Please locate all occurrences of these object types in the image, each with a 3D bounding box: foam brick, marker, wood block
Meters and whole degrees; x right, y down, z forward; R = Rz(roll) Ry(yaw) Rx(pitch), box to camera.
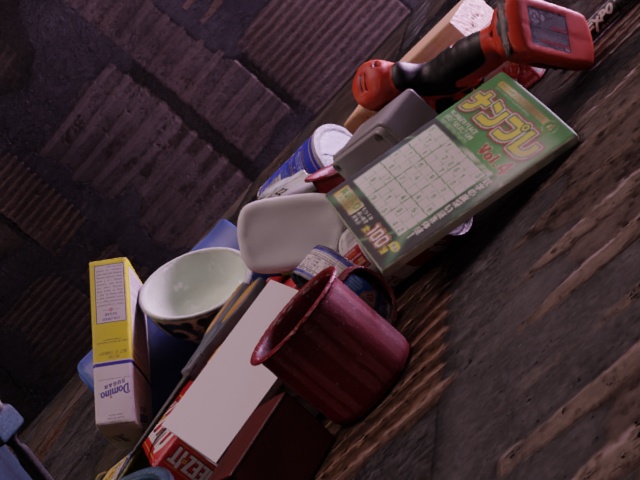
[{"bbox_3d":[-0.036,0.159,0.760,0.078,0.051,0.053,-55,10,-35],"label":"foam brick"},{"bbox_3d":[0.255,-0.199,0.967,0.121,0.020,0.020,-45,9,27],"label":"marker"},{"bbox_3d":[0.134,-0.186,1.277,0.206,0.090,0.090,-42,11,42],"label":"wood block"}]

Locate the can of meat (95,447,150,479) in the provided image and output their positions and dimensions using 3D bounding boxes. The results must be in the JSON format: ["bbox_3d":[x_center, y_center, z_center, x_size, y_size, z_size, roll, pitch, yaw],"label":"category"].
[{"bbox_3d":[-0.201,0.266,1.099,0.084,0.057,0.102,-41,11,32],"label":"can of meat"}]

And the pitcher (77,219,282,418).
[{"bbox_3d":[-0.145,0.105,1.200,0.242,0.145,0.149,-43,1,-11],"label":"pitcher"}]

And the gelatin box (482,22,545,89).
[{"bbox_3d":[0.173,-0.171,1.076,0.089,0.073,0.030,-38,13,50],"label":"gelatin box"}]

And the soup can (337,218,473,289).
[{"bbox_3d":[0.069,-0.007,0.897,0.102,0.068,0.068,-42,11,41],"label":"soup can"}]

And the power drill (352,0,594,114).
[{"bbox_3d":[0.151,-0.151,0.969,0.184,0.057,0.188,2,-16,-40],"label":"power drill"}]

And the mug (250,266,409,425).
[{"bbox_3d":[0.016,0.071,0.779,0.117,0.081,0.093,-54,10,-31],"label":"mug"}]

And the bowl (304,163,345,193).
[{"bbox_3d":[0.067,-0.068,1.100,0.162,0.055,0.162,-21,8,3],"label":"bowl"}]

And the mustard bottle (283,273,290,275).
[{"bbox_3d":[-0.013,0.007,1.275,0.096,0.058,0.192,-49,8,-28],"label":"mustard bottle"}]

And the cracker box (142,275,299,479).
[{"bbox_3d":[-0.073,0.131,0.991,0.213,0.072,0.164,-51,8,-10],"label":"cracker box"}]

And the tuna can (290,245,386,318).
[{"bbox_3d":[0.018,0.043,0.875,0.033,0.086,0.086,-49,8,-12],"label":"tuna can"}]

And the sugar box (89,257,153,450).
[{"bbox_3d":[-0.203,0.117,1.090,0.093,0.048,0.176,79,-175,-64],"label":"sugar box"}]

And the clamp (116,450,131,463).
[{"bbox_3d":[-0.187,0.236,1.220,0.210,0.036,0.164,-40,10,25],"label":"clamp"}]

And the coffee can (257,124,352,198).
[{"bbox_3d":[-0.006,-0.076,1.450,0.141,0.103,0.102,-42,11,40],"label":"coffee can"}]

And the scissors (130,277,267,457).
[{"bbox_3d":[-0.103,0.104,0.965,0.096,0.016,0.201,-40,14,47],"label":"scissors"}]

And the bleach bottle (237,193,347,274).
[{"bbox_3d":[-0.007,0.001,1.064,0.102,0.068,0.250,-8,-5,7],"label":"bleach bottle"}]
